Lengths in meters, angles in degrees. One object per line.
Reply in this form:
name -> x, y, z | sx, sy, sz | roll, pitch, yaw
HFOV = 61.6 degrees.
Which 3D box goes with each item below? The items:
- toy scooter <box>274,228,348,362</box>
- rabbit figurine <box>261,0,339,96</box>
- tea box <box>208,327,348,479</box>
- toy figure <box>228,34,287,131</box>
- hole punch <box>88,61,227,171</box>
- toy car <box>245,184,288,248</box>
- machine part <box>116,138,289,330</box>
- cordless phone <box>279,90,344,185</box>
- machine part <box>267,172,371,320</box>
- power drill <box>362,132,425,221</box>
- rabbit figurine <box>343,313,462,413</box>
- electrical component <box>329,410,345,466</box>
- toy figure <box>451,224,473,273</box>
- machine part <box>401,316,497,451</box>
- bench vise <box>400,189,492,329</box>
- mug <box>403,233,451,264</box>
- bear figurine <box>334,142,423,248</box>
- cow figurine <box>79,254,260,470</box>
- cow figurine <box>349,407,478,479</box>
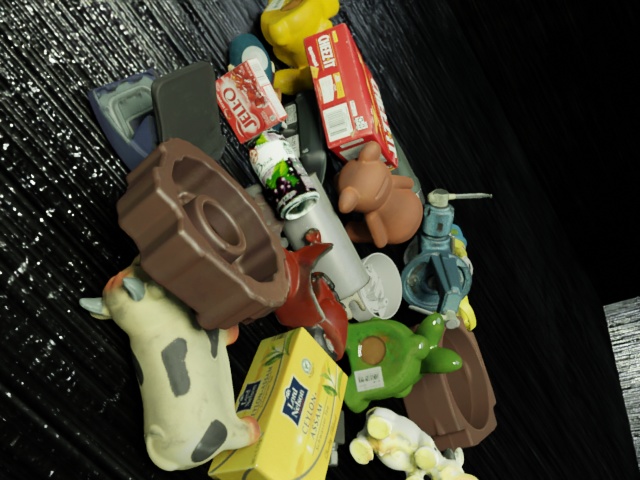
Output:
toy scooter -> -0.012, 0.062, 0.662 | 0.183, 0.075, 0.135 | 62, 36, -27
rabbit figurine -> -0.018, -0.305, 0.885 | 0.173, 0.122, 0.162 | 62, 28, -46
tea box -> -0.036, 0.189, 0.567 | 0.098, 0.068, 0.170 | 51, 35, -26
toy figure -> -0.090, -0.217, 0.764 | 0.057, 0.064, 0.154 | 46, 24, -74
hole punch -> -0.169, -0.123, 0.572 | 0.142, 0.092, 0.115 | -58, 149, -57
toy car -> -0.103, -0.015, 0.617 | 0.202, 0.053, 0.089 | -18, 89, -60
machine part -> -0.100, -0.006, 0.481 | 0.179, 0.056, 0.179 | 49, 17, -21
cordless phone -> 0.009, -0.129, 0.838 | 0.184, 0.089, 0.146 | 32, 45, -51
machine part -> -0.002, -0.002, 0.737 | 0.243, 0.079, 0.079 | 62, 31, -7
power drill -> 0.139, -0.090, 1.011 | 0.207, 0.086, 0.231 | -40, 108, -54
rabbit figurine -> 0.108, 0.159, 0.755 | 0.170, 0.159, 0.121 | 38, 29, -62
electrical component -> 0.004, 0.222, 0.651 | 0.063, 0.021, 0.094 | 36, 43, -40
toy figure -> 0.267, 0.028, 1.130 | 0.082, 0.089, 0.180 | 40, 32, -35
machine part -> 0.208, 0.235, 0.898 | 0.201, 0.087, 0.201 | 4, 66, -57
bench vise -> 0.197, 0.042, 0.874 | 0.129, 0.223, 0.241 | 11, 30, -5
mug -> 0.217, 0.006, 1.039 | 0.107, 0.081, 0.109 | -50, 155, -51
bear figurine -> 0.068, -0.063, 0.797 | 0.195, 0.132, 0.120 | 28, 81, -48
cow figurine -> -0.131, 0.099, 0.471 | 0.127, 0.085, 0.195 | 12, 61, -61
cow figurine -> 0.128, 0.280, 0.695 | 0.167, 0.068, 0.098 | 30, 7, 12
